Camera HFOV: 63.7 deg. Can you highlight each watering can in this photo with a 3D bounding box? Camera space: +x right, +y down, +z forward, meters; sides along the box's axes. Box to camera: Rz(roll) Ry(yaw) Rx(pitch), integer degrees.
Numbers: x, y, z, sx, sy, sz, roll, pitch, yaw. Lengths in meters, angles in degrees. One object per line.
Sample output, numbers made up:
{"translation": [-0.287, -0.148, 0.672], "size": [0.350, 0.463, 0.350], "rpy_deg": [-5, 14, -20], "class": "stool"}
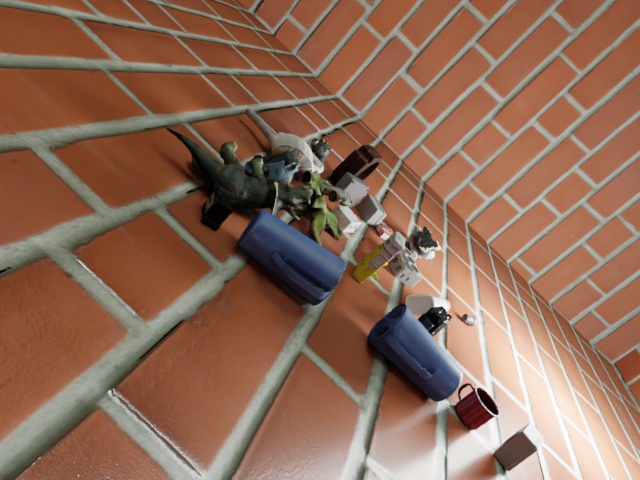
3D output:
{"translation": [-0.130, -0.326, 1.806], "size": [0.345, 0.102, 0.229], "rpy_deg": [33, 24, -16], "class": "watering can"}

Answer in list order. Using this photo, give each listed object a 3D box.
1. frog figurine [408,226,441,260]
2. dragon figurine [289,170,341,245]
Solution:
{"translation": [0.435, 0.025, 2.206], "size": [0.138, 0.124, 0.157], "rpy_deg": [38, -15, 4], "class": "frog figurine"}
{"translation": [0.005, -0.081, 1.619], "size": [0.239, 0.121, 0.420], "rpy_deg": [35, 31, -45], "class": "dragon figurine"}
